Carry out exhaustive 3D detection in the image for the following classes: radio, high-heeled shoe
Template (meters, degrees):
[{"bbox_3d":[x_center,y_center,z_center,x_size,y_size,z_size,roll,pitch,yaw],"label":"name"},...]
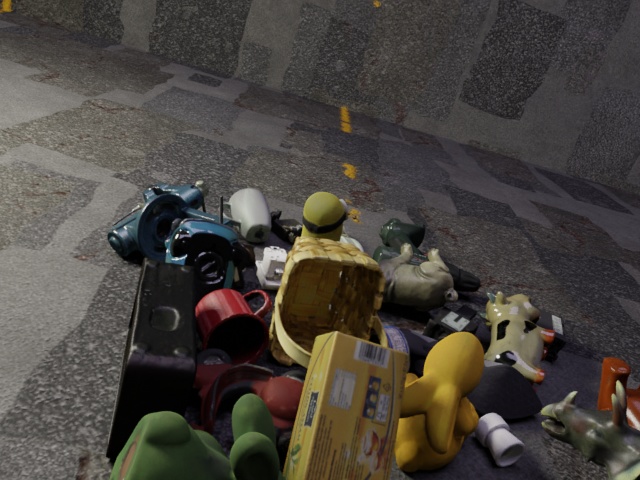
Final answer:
[{"bbox_3d":[-0.193,0.127,0.634,0.073,0.131,0.230,11,25,-20],"label":"radio"},{"bbox_3d":[0.214,0.210,0.843,0.248,0.086,0.145,30,-11,-15],"label":"high-heeled shoe"}]

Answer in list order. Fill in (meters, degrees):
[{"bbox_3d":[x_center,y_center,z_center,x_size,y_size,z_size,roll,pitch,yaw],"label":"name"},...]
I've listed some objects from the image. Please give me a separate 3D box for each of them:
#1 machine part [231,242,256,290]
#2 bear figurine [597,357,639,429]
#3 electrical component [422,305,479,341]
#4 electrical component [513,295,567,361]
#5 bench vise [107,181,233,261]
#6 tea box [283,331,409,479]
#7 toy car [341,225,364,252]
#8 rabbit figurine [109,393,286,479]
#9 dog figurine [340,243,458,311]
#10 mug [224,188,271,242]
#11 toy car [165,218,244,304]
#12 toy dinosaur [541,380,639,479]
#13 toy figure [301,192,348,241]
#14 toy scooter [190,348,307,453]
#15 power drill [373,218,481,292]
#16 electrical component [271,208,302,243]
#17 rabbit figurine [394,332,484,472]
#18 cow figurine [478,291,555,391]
[{"bbox_3d":[-0.147,0.039,0.942,0.039,0.084,0.139,-14,11,10],"label":"machine part"},{"bbox_3d":[0.490,0.277,0.777,0.120,0.131,0.196,8,19,-2],"label":"bear figurine"},{"bbox_3d":[0.240,0.156,0.963,0.075,0.047,0.119,28,26,22],"label":"electrical component"},{"bbox_3d":[0.399,0.165,1.040,0.134,0.058,0.115,23,23,14],"label":"electrical component"},{"bbox_3d":[-0.237,-0.033,0.942,0.241,0.128,0.223,12,25,33],"label":"bench vise"},{"bbox_3d":[0.029,0.195,0.582,0.098,0.169,0.068,21,-21,-14],"label":"tea box"},{"bbox_3d":[0.032,-0.001,1.155,0.073,0.056,0.202,5,26,-26],"label":"toy car"},{"bbox_3d":[-0.097,0.222,0.504,0.170,0.159,0.121,26,11,-18],"label":"rabbit figurine"},{"bbox_3d":[0.133,0.086,0.978,0.190,0.121,0.173,-12,15,-38],"label":"dog figurine"},{"bbox_3d":[-0.149,-0.047,1.108,0.109,0.080,0.107,8,35,-32],"label":"mug"},{"bbox_3d":[-0.187,0.053,0.822,0.109,0.161,0.103,11,-11,-27],"label":"toy car"},{"bbox_3d":[0.404,0.320,0.544,0.131,0.192,0.405,5,25,-23],"label":"toy dinosaur"},{"bbox_3d":[0.001,-0.001,0.985,0.082,0.180,0.089,19,27,8],"label":"toy figure"},{"bbox_3d":[-0.085,0.198,0.625,0.184,0.075,0.135,17,24,6],"label":"toy scooter"},{"bbox_3d":[0.220,0.038,1.185,0.232,0.085,0.207,10,32,-10],"label":"power drill"},{"bbox_3d":[-0.067,-0.029,1.162,0.078,0.045,0.102,-4,31,-36],"label":"electrical component"},{"bbox_3d":[0.140,0.192,0.669,0.122,0.173,0.162,34,24,25],"label":"rabbit figurine"},{"bbox_3d":[0.328,0.167,0.919,0.127,0.085,0.195,21,44,16],"label":"cow figurine"}]
